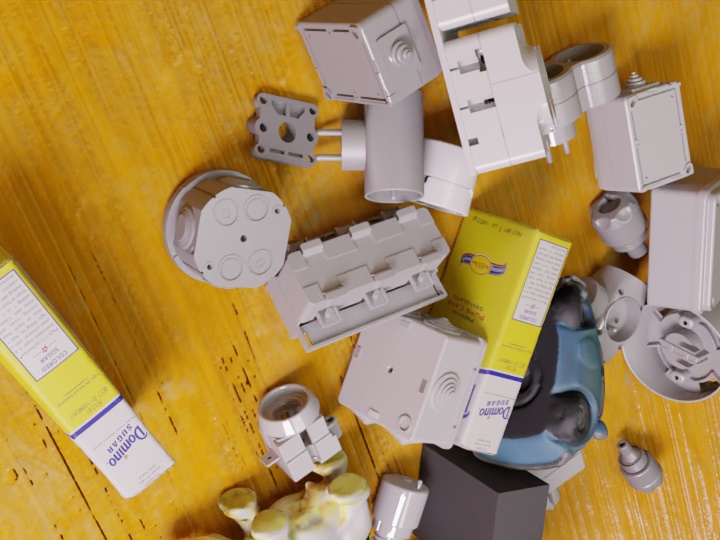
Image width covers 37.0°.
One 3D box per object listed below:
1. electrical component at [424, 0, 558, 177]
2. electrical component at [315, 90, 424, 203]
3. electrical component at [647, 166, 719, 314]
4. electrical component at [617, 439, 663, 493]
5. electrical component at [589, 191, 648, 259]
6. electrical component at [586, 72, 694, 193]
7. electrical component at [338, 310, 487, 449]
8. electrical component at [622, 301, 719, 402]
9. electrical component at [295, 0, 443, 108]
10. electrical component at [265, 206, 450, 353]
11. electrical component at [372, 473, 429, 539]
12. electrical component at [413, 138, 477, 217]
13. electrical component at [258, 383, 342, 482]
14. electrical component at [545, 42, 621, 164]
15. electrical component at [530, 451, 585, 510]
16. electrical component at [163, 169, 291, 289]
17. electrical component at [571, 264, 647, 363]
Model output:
[{"bbox_3d":[0.087,-0.168,0.742,0.060,0.105,0.186,-13,99,14],"label":"electrical component"},{"bbox_3d":[0.007,-0.090,0.779,0.079,0.043,0.077,0,81,-2],"label":"electrical component"},{"bbox_3d":[0.297,-0.029,0.949,0.109,0.056,0.108,-27,120,-54],"label":"electrical component"},{"bbox_3d":[0.263,0.184,1.024,0.035,0.035,0.061,-47,120,-12],"label":"electrical component"},{"bbox_3d":[0.230,-0.036,0.937,0.043,0.043,0.062,-48,123,-12],"label":"electrical component"},{"bbox_3d":[0.232,-0.119,0.908,0.062,0.061,0.096,-20,105,-26],"label":"electrical component"},{"bbox_3d":[0.037,0.078,0.818,0.048,0.100,0.099,15,96,-46],"label":"electrical component"},{"bbox_3d":[0.297,0.069,0.978,0.064,0.099,0.099,-20,113,-32],"label":"electrical component"},{"bbox_3d":[0.013,-0.154,0.738,0.061,0.096,0.061,-36,119,-22],"label":"electrical component"},{"bbox_3d":[0.000,0.000,0.786,0.121,0.063,0.078,-20,72,-26],"label":"electrical component"},{"bbox_3d":[0.029,0.203,0.882,0.040,0.040,0.078,13,97,-34],"label":"electrical component"},{"bbox_3d":[0.062,-0.071,0.818,0.055,0.055,0.047,16,91,-34],"label":"electrical component"},{"bbox_3d":[-0.049,0.119,0.809,0.066,0.048,0.055,-33,126,-20],"label":"electrical component"},{"bbox_3d":[0.151,-0.122,0.859,0.138,0.052,0.073,-29,117,-22],"label":"electrical component"},{"bbox_3d":[0.155,0.187,0.951,0.083,0.047,0.075,-29,116,-22],"label":"electrical component"},{"bbox_3d":[-0.090,-0.027,0.738,0.080,0.051,0.080,-9,108,-29],"label":"electrical component"},{"bbox_3d":[0.204,0.031,0.939,0.079,0.044,0.077,32,86,-34],"label":"electrical component"}]
